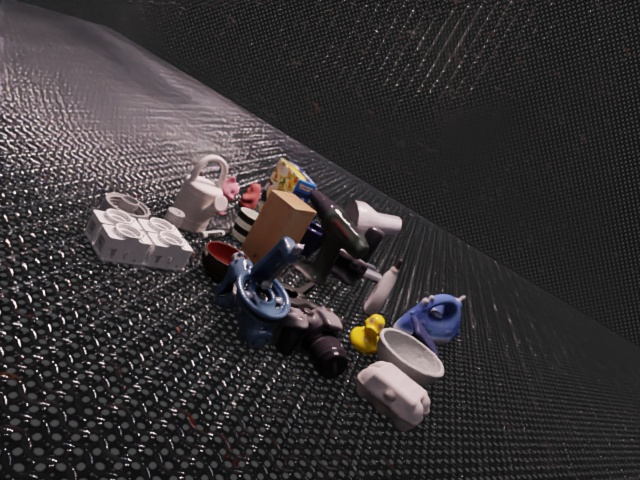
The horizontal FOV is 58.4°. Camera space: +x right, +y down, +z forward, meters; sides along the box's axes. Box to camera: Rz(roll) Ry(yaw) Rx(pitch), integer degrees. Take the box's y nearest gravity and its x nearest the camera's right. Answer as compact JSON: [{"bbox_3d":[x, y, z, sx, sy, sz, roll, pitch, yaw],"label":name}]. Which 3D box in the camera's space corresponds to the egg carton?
[{"bbox_3d":[0.145,0.306,1.134,0.150,0.069,0.107,37,17,20],"label":"egg carton"}]

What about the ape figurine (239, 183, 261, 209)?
[{"bbox_3d":[-0.213,-0.135,1.780,0.076,0.092,0.078,38,18,24],"label":"ape figurine"}]

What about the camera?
[{"bbox_3d":[-0.005,0.199,1.135,0.144,0.101,0.136,20,19,-33],"label":"camera"}]

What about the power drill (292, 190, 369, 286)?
[{"bbox_3d":[0.014,0.006,1.551,0.229,0.208,0.076,38,18,24],"label":"power drill"}]

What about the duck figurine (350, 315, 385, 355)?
[{"bbox_3d":[0.121,0.213,1.343,0.077,0.086,0.105,33,16,9],"label":"duck figurine"}]

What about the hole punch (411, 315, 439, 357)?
[{"bbox_3d":[0.254,0.255,1.439,0.101,0.091,0.108,28,16,-8],"label":"hole punch"}]

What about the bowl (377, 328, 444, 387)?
[{"bbox_3d":[0.191,0.278,1.291,0.167,0.074,0.167,28,16,-9],"label":"bowl"}]

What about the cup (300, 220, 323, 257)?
[{"bbox_3d":[-0.036,-0.005,1.698,0.092,0.095,0.117,23,18,-23],"label":"cup"}]

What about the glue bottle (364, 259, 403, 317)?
[{"bbox_3d":[0.176,0.123,1.548,0.037,0.173,0.078,29,16,-4],"label":"glue bottle"}]

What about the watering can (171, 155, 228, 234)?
[{"bbox_3d":[-0.286,-0.117,1.414,0.172,0.194,0.101,36,17,19],"label":"watering can"}]

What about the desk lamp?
[{"bbox_3d":[0.149,-0.002,1.801,0.204,0.213,0.117,23,18,-25],"label":"desk lamp"}]

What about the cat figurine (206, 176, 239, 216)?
[{"bbox_3d":[-0.283,-0.138,1.617,0.128,0.117,0.067,13,24,-46],"label":"cat figurine"}]

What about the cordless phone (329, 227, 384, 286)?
[{"bbox_3d":[0.091,0.024,1.673,0.147,0.185,0.094,29,16,-4],"label":"cordless phone"}]

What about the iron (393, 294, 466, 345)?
[{"bbox_3d":[0.314,0.206,1.601,0.259,0.141,0.118,12,25,-48],"label":"iron"}]

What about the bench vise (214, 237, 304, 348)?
[{"bbox_3d":[-0.123,0.068,1.105,0.206,0.219,0.122,40,19,30],"label":"bench vise"}]
